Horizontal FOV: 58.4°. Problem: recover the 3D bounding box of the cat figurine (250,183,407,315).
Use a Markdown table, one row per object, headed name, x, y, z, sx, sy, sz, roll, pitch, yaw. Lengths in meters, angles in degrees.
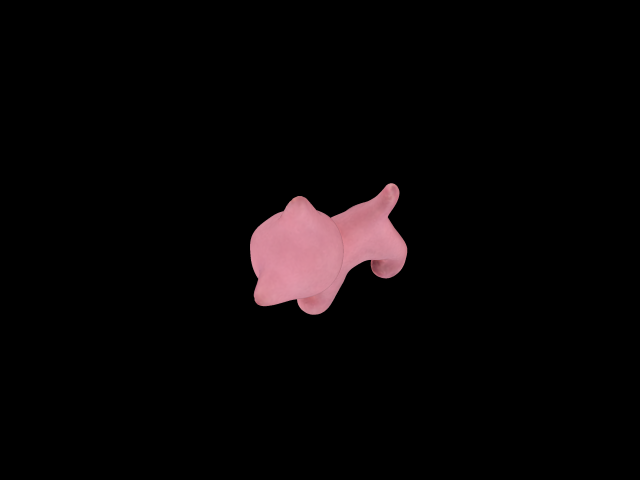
| name | x | y | z | sx | sy | sz | roll | pitch | yaw |
| --- | --- | --- | --- | --- | --- | --- | --- | --- | --- |
| cat figurine | 0.004 | 0.001 | 0.400 | 0.128 | 0.118 | 0.067 | -30 | 70 | -12 |
